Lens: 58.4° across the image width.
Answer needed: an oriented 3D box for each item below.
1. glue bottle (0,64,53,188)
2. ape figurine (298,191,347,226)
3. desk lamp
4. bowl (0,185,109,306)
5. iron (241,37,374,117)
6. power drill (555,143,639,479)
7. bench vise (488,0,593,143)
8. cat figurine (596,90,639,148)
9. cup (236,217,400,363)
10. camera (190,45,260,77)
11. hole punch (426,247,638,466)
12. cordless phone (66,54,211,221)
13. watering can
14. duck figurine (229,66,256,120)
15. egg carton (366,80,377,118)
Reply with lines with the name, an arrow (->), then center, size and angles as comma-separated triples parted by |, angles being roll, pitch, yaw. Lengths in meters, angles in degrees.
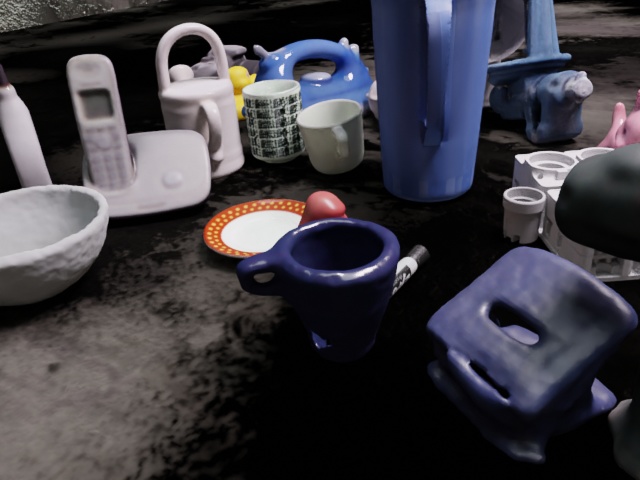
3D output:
glue bottle -> -0.381, -0.137, 0.725 | 0.037, 0.173, 0.077 | -19, 32, -25
ape figurine -> 0.005, 0.002, 0.506 | 0.076, 0.092, 0.078 | 14, 34, 29
desk lamp -> 0.262, -0.329, 0.945 | 0.118, 0.214, 0.203 | -2, 29, 5
bowl -> -0.278, 0.013, 0.542 | 0.167, 0.075, 0.167 | -3, 29, 2
iron -> -0.001, -0.265, 0.939 | 0.259, 0.141, 0.118 | -23, 34, -30
power drill -> 0.222, 0.046, 0.275 | 0.076, 0.209, 0.228 | -25, 35, -33
bench vise -> 0.321, -0.261, 0.807 | 0.122, 0.220, 0.206 | -19, 32, -25
cat figurine -> 0.356, -0.114, 0.642 | 0.067, 0.118, 0.128 | -2, 29, 4
cup -> 0.001, 0.045, 0.426 | 0.118, 0.095, 0.091 | -8, 29, -7
camera -> -0.161, -0.316, 1.095 | 0.136, 0.101, 0.143 | 11, 32, 26
hole punch -> 0.131, 0.068, 0.370 | 0.101, 0.091, 0.108 | -17, 31, -22
cordless phone -> -0.207, -0.121, 0.660 | 0.148, 0.185, 0.094 | -10, 29, -10
watering can -> -0.169, -0.190, 0.772 | 0.172, 0.194, 0.101 | 21, 38, 38
duck figurine -> -0.148, -0.261, 1.010 | 0.105, 0.086, 0.077 | -24, 34, -31
egg carton -> 0.157, -0.233, 0.935 | 0.150, 0.069, 0.107 | -13, 30, -15
